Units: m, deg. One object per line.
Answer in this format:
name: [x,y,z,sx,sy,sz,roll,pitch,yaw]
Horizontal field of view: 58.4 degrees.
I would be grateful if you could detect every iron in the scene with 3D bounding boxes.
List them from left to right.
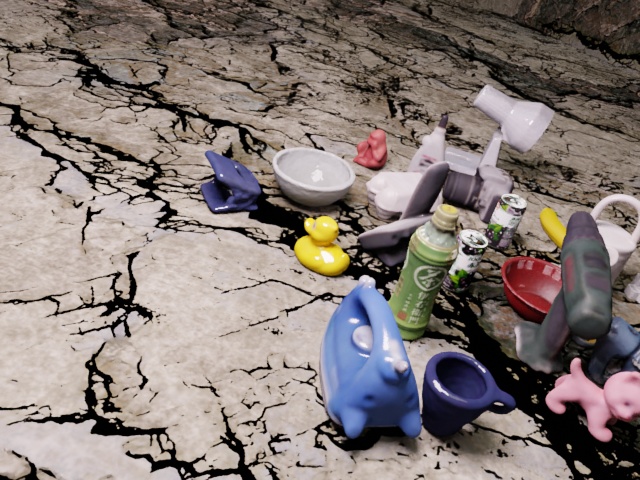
iron: [0.065,0.129,0.763,0.119,0.141,0.258,4,36,-14]

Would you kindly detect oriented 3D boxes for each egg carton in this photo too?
egg carton: [0.173,-0.090,1.179,0.151,0.069,0.107,-2,38,-23]

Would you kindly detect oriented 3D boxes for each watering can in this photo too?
watering can: [0.530,0.008,1.060,0.101,0.194,0.173,13,34,-1]

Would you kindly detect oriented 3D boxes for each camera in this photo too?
camera: [0.344,-0.120,1.256,0.136,0.101,0.143,16,34,2]

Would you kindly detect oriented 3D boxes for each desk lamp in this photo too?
desk lamp: [0.421,-0.251,1.371,0.203,0.213,0.118,20,35,8]

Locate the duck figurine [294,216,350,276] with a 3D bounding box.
duck figurine: [0.009,0.003,0.971,0.104,0.086,0.078,34,39,26]

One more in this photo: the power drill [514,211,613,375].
power drill: [0.373,0.090,0.873,0.075,0.208,0.230,16,34,3]

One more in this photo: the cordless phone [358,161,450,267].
cordless phone: [0.156,-0.056,1.021,0.148,0.185,0.094,-20,47,-40]

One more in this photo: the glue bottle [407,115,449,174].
glue bottle: [0.249,-0.197,1.266,0.078,0.173,0.037,19,35,7]

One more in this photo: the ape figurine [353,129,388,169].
ape figurine: [0.124,-0.211,1.313,0.076,0.092,0.077,2,36,-17]

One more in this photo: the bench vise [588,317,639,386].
bench vise: [0.504,0.152,0.823,0.207,0.220,0.121,18,34,6]

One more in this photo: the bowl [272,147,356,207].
bowl: [-0.017,-0.115,1.139,0.167,0.075,0.167,10,35,-7]

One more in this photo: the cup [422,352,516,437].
cup: [0.179,0.210,0.732,0.117,0.095,0.092,20,35,8]

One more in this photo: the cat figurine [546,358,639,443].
cat figurine: [0.399,0.211,0.791,0.127,0.118,0.067,30,37,22]

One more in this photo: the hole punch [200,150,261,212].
hole punch: [-0.164,-0.114,1.069,0.101,0.091,0.108,-6,39,-27]
